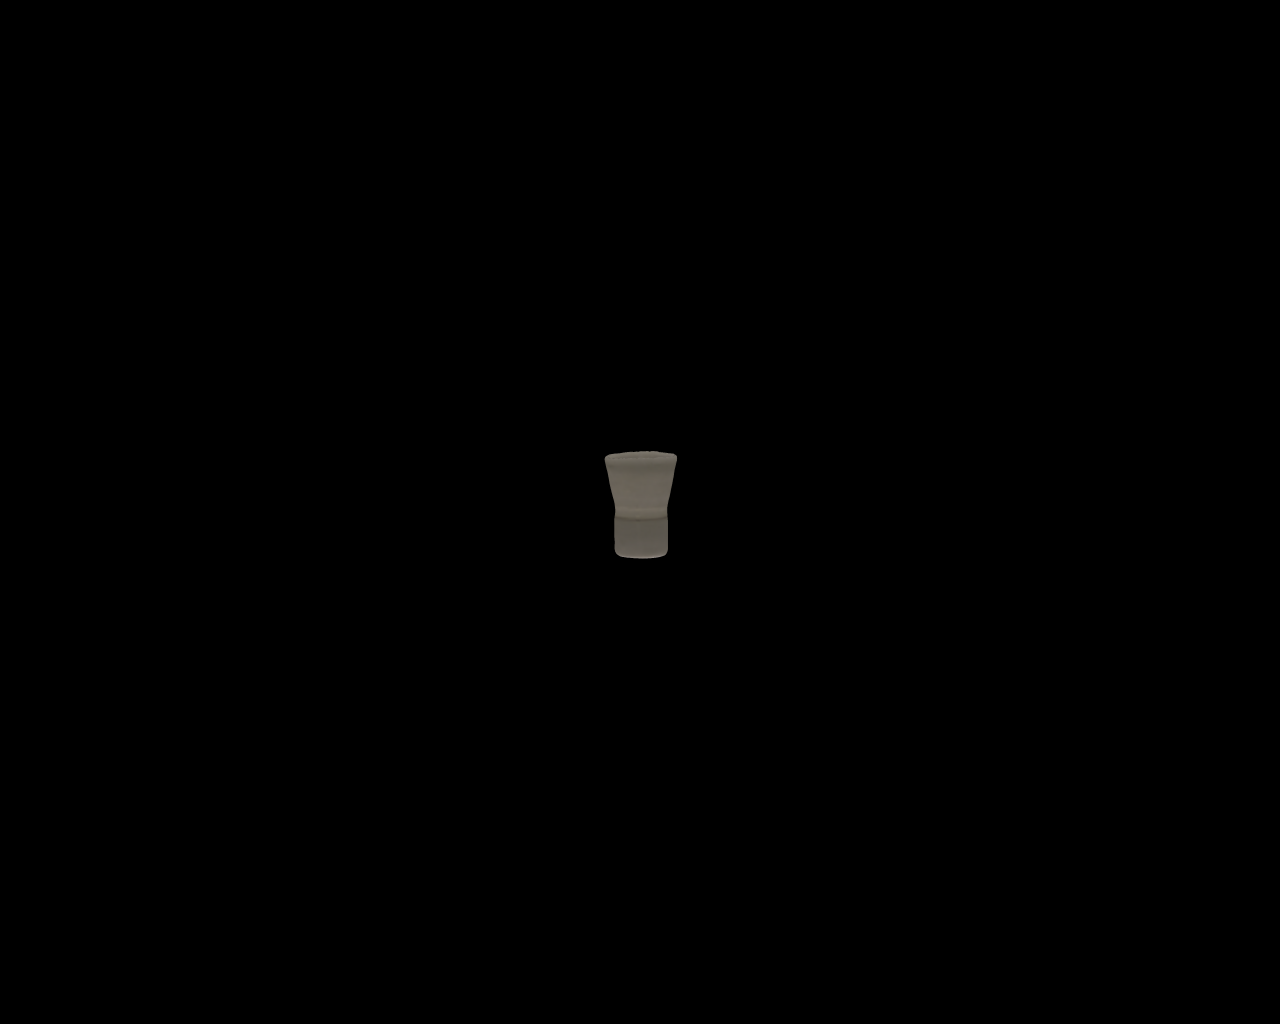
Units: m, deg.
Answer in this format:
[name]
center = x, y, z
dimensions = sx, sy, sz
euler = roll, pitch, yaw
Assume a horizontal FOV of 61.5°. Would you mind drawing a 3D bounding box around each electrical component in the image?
[electrical component]
center = 0.001, -0.003, 0.650
dimensions = 0.044, 0.065, 0.044
euler = 0, 7, 0
